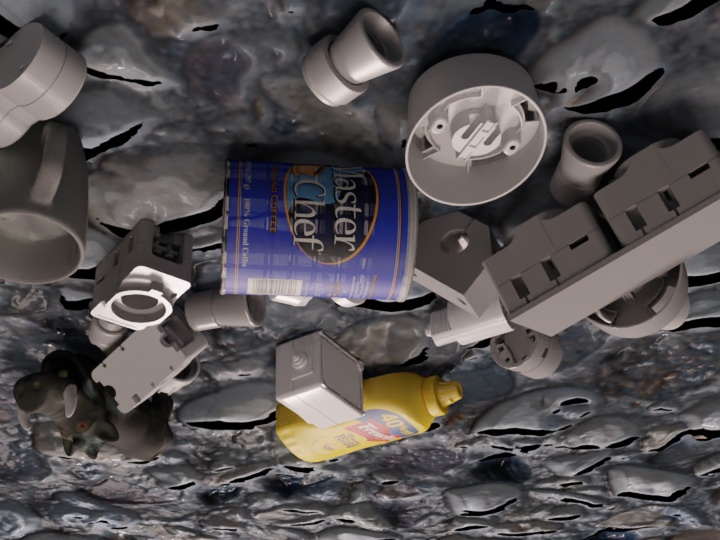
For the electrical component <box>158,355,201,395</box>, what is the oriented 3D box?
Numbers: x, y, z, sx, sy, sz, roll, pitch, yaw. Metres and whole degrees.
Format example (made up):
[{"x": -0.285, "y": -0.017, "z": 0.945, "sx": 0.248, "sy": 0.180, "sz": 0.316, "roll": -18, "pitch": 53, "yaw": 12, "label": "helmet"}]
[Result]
[{"x": -0.182, "y": 0.098, "z": 1.046, "sx": 0.040, "sy": 0.040, "sz": 0.046, "roll": 15, "pitch": 148, "yaw": -24, "label": "electrical component"}]

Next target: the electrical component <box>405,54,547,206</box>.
[{"x": 0.079, "y": -0.100, "z": 0.750, "sx": 0.099, "sy": 0.064, "sz": 0.099, "roll": -2, "pitch": 146, "yaw": -1, "label": "electrical component"}]

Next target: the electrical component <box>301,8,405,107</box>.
[{"x": -0.005, "y": -0.138, "z": 0.706, "sx": 0.055, "sy": 0.045, "sz": 0.045, "roll": -29, "pitch": 137, "yaw": 34, "label": "electrical component"}]

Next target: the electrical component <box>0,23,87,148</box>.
[{"x": -0.255, "y": -0.121, "z": 0.709, "sx": 0.138, "sy": 0.052, "sz": 0.074, "roll": -24, "pitch": 140, "yaw": 28, "label": "electrical component"}]

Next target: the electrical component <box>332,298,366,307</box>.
[{"x": 0.000, "y": 0.000, "z": 0.909, "sx": 0.055, "sy": 0.048, "sz": 0.066, "roll": -36, "pitch": 134, "yaw": 29, "label": "electrical component"}]

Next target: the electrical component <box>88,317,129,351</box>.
[{"x": -0.224, "y": 0.045, "z": 0.970, "sx": 0.035, "sy": 0.035, "sz": 0.061, "roll": 11, "pitch": 142, "yaw": -18, "label": "electrical component"}]

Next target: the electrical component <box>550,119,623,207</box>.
[{"x": 0.167, "y": -0.077, "z": 0.811, "sx": 0.044, "sy": 0.044, "sz": 0.065, "roll": 1, "pitch": 150, "yaw": -5, "label": "electrical component"}]

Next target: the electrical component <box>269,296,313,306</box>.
[{"x": -0.070, "y": 0.005, "z": 0.913, "sx": 0.062, "sy": 0.043, "sz": 0.043, "roll": 13, "pitch": 143, "yaw": -19, "label": "electrical component"}]

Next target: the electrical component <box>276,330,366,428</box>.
[{"x": -0.045, "y": 0.106, "z": 1.045, "sx": 0.061, "sy": 0.061, "sz": 0.096, "roll": -21, "pitch": 141, "yaw": 24, "label": "electrical component"}]

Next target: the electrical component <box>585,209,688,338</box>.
[{"x": 0.219, "y": 0.004, "z": 0.886, "sx": 0.099, "sy": 0.099, "sz": 0.064, "roll": -18, "pitch": 149, "yaw": 22, "label": "electrical component"}]

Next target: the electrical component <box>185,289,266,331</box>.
[{"x": -0.122, "y": 0.033, "z": 0.954, "sx": 0.065, "sy": 0.044, "sz": 0.044, "roll": -10, "pitch": 145, "yaw": 19, "label": "electrical component"}]

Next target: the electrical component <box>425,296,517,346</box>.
[{"x": 0.097, "y": 0.045, "z": 0.981, "sx": 0.081, "sy": 0.043, "sz": 0.043, "roll": -19, "pitch": 142, "yaw": 22, "label": "electrical component"}]

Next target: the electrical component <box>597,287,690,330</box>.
[{"x": 0.240, "y": 0.032, "z": 0.967, "sx": 0.077, "sy": 0.043, "sz": 0.079, "roll": 8, "pitch": 165, "yaw": -37, "label": "electrical component"}]

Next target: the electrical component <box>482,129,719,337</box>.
[{"x": 0.197, "y": -0.026, "z": 0.819, "sx": 0.186, "sy": 0.060, "sz": 0.105, "roll": -32, "pitch": 158, "yaw": 18, "label": "electrical component"}]

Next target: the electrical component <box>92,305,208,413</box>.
[{"x": -0.190, "y": 0.080, "z": 0.982, "sx": 0.089, "sy": 0.056, "sz": 0.050, "roll": -41, "pitch": 89, "yaw": 22, "label": "electrical component"}]

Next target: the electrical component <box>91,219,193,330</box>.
[{"x": -0.183, "y": 0.009, "z": 0.900, "sx": 0.050, "sy": 0.055, "sz": 0.089, "roll": 22, "pitch": 139, "yaw": -31, "label": "electrical component"}]

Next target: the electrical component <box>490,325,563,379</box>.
[{"x": 0.159, "y": 0.073, "z": 1.017, "sx": 0.055, "sy": 0.055, "sz": 0.047, "roll": -28, "pitch": 142, "yaw": 32, "label": "electrical component"}]
